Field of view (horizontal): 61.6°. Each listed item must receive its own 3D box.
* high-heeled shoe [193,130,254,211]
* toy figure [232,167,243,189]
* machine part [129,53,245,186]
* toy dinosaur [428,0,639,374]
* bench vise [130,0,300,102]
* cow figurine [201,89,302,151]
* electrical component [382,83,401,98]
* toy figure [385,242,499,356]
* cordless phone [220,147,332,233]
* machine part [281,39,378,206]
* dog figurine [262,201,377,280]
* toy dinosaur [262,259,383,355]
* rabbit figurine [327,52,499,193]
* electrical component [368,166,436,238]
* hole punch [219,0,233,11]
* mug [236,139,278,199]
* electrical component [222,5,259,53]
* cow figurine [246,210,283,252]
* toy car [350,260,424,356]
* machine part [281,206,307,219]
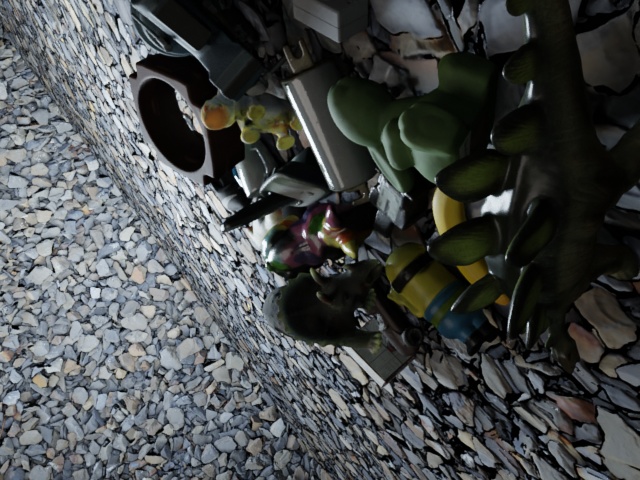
[{"bbox_3d":[-0.220,-0.158,1.172,0.145,0.086,0.249,58,172,-32],"label":"high-heeled shoe"},{"bbox_3d":[-0.169,-0.160,1.126,0.154,0.058,0.064,53,152,17],"label":"toy figure"},{"bbox_3d":[-0.227,-0.212,0.932,0.201,0.087,0.201,28,137,28],"label":"machine part"},{"bbox_3d":[0.180,-0.037,0.425,0.105,0.198,0.470,24,144,46],"label":"toy dinosaur"},{"bbox_3d":[-0.168,-0.296,0.742,0.223,0.129,0.241,16,-152,-42],"label":"bench vise"},{"bbox_3d":[-0.111,-0.200,0.829,0.068,0.167,0.098,-58,46,30],"label":"cow figurine"},{"bbox_3d":[0.078,-0.162,0.679,0.063,0.021,0.094,61,156,-15],"label":"electrical component"},{"bbox_3d":[0.169,0.076,0.757,0.180,0.082,0.089,46,145,31],"label":"toy figure"},{"bbox_3d":[-0.084,-0.071,0.915,0.088,0.184,0.146,61,157,-3],"label":"cordless phone"},{"bbox_3d":[0.016,-0.156,0.739,0.079,0.079,0.243,11,132,59],"label":"machine part"},{"bbox_3d":[-0.002,-0.003,0.872,0.108,0.191,0.219,63,172,-4],"label":"dog figurine"},{"bbox_3d":[-0.027,0.119,0.919,0.192,0.131,0.405,16,164,-28],"label":"toy dinosaur"},{"bbox_3d":[0.094,-0.128,0.579,0.170,0.121,0.159,24,167,27],"label":"rabbit figurine"},{"bbox_3d":[0.108,-0.052,0.738,0.075,0.048,0.119,44,156,26],"label":"electrical component"},{"bbox_3d":[-0.101,-0.367,0.637,0.092,0.116,0.142,51,158,29],"label":"hole punch"},{"bbox_3d":[-0.123,-0.146,1.027,0.107,0.081,0.109,62,163,5],"label":"mug"},{"bbox_3d":[-0.158,-0.320,0.879,0.115,0.058,0.134,55,158,6],"label":"electrical component"},{"bbox_3d":[-0.095,-0.026,1.132,0.127,0.085,0.194,55,156,17],"label":"cow figurine"},{"bbox_3d":[0.110,0.127,0.982,0.202,0.053,0.089,54,160,0],"label":"toy car"},{"bbox_3d":[-0.038,-0.035,1.031,0.039,0.084,0.138,-117,3,-85],"label":"machine part"}]
